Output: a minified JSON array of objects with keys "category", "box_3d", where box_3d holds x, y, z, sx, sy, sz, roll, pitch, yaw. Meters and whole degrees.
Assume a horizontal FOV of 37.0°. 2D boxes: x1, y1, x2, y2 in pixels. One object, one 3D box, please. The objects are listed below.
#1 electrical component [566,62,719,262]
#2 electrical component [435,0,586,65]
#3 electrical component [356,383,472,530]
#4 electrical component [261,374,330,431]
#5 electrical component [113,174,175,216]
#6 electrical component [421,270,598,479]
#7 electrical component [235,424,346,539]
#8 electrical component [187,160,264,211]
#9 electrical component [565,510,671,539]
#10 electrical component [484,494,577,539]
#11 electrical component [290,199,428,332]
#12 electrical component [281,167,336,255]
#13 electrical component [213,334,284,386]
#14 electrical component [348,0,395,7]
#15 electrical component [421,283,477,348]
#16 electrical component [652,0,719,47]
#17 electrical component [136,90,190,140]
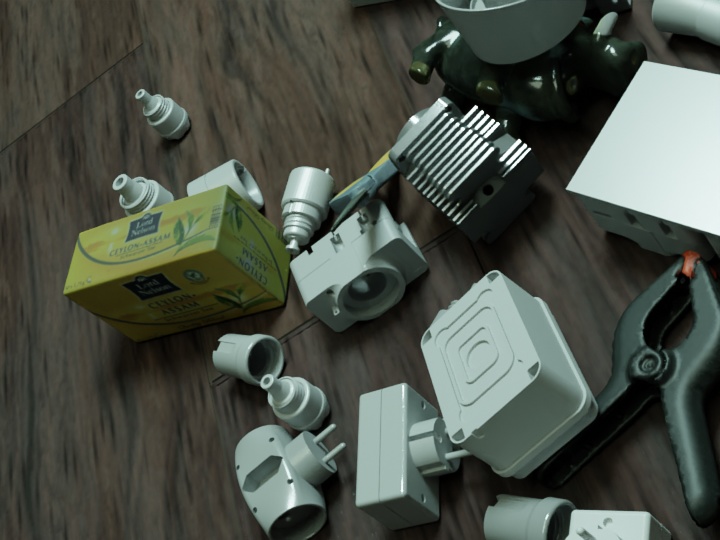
[{"category":"electrical component","box_3d":[0.241,-0.056,0.673,0.186,0.060,0.105,24,77,44]},{"category":"electrical component","box_3d":[0.109,-0.197,0.770,0.099,0.064,0.099,-20,43,20]},{"category":"electrical component","box_3d":[0.042,0.120,0.716,0.076,0.047,0.083,-19,49,27]},{"category":"electrical component","box_3d":[-0.051,0.094,0.791,0.035,0.061,0.035,-19,51,26]},{"category":"electrical component","box_3d":[-0.207,-0.067,1.019,0.043,0.062,0.043,-20,51,26]},{"category":"electrical component","box_3d":[0.093,0.066,0.682,0.078,0.057,0.113,-45,30,19]},{"category":"electrical component","box_3d":[-0.044,0.142,0.767,0.079,0.043,0.077,-40,45,8]},{"category":"electrical component","box_3d":[-0.119,-0.066,0.958,0.047,0.055,0.055,-31,47,12]},{"category":"electrical component","box_3d":[0.135,0.164,0.593,0.047,0.077,0.065,-7,58,34]},{"category":"electrical component","box_3d":[0.104,0.156,0.650,0.046,0.040,0.040,0,62,44]},{"category":"electrical component","box_3d":[0.000,0.000,0.825,0.089,0.050,0.055,-36,46,12]},{"category":"electrical component","box_3d":[-0.047,-0.050,0.901,0.040,0.040,0.078,-5,59,35]},{"category":"electrical component","box_3d":[-0.090,0.070,0.855,0.046,0.040,0.040,5,64,46]},{"category":"electrical component","box_3d":[0.039,-0.299,0.970,0.150,0.089,0.061,1,62,38]},{"category":"electrical component","box_3d":[0.070,0.038,0.758,0.035,0.035,0.061,19,72,43]},{"category":"electrical component","box_3d":[0.248,-0.182,0.768,0.044,0.044,0.065,-51,50,-3]},{"category":"electrical component","box_3d":[-0.200,-0.158,1.076,0.035,0.061,0.035,-19,51,26]}]
